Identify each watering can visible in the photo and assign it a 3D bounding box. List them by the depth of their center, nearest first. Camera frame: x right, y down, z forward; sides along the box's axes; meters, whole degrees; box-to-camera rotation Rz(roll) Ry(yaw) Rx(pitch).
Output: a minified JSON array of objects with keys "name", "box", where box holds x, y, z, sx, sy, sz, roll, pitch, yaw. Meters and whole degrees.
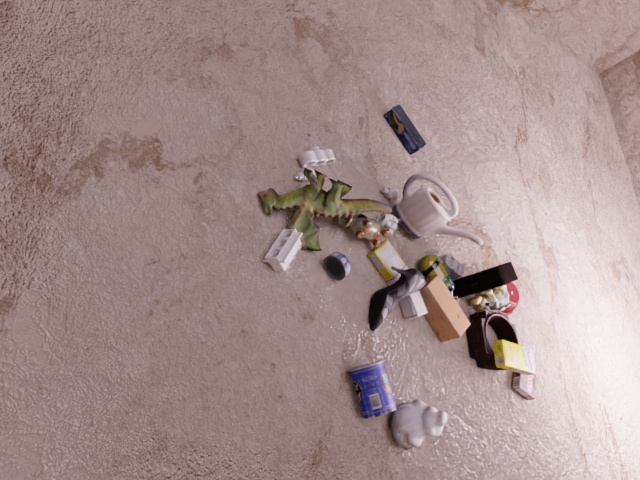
[{"name":"watering can","box":[0.407,-0.075,1.857,0.347,0.221,0.106,52,31,-5]}]

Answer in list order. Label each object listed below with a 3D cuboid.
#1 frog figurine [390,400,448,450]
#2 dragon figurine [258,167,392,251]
[{"name":"frog figurine","box":[0.286,0.535,1.499,0.122,0.157,0.140,43,50,-10]},{"name":"dragon figurine","box":[0.005,-0.081,1.606,0.409,0.123,0.242,25,94,-10]}]
